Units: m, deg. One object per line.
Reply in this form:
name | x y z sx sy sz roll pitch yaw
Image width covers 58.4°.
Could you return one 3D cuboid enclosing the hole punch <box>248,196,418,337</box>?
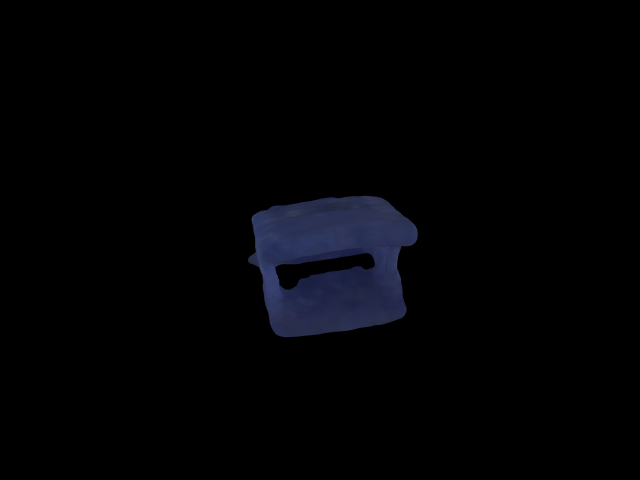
hole punch | 0.004 0.001 0.400 0.109 0.091 0.101 -8 43 -8
